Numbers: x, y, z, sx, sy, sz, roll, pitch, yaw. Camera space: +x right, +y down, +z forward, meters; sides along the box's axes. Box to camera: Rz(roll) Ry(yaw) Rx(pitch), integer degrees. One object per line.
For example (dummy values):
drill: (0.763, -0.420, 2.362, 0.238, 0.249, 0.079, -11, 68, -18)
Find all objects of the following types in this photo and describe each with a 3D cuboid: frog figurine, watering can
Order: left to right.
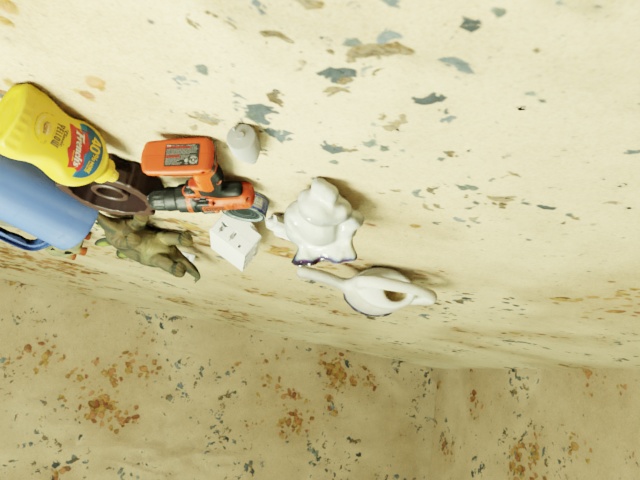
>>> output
frog figurine: (0.003, -0.043, 0.862, 0.138, 0.125, 0.156, 10, 127, 26)
watering can: (0.105, 0.117, 1.258, 0.347, 0.105, 0.221, 11, 163, -5)
